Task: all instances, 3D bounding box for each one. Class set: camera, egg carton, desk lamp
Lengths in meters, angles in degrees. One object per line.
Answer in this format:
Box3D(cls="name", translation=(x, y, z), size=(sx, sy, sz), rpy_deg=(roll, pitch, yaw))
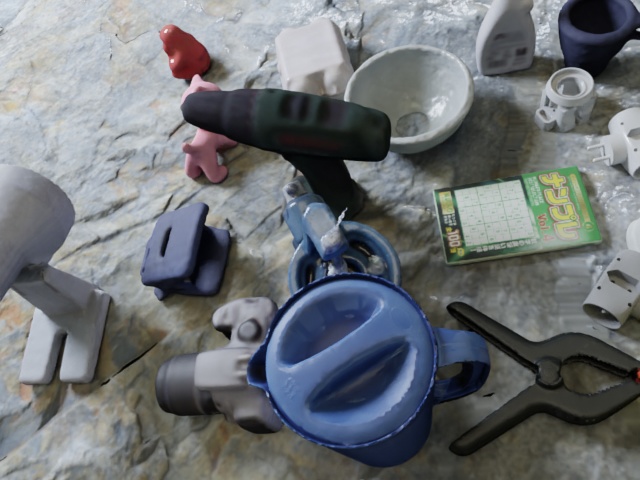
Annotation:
Box3D(cls="camera", translation=(-0.111, 0.140, 0.639), size=(0.136, 0.101, 0.143), rpy_deg=(-7, 61, 10))
Box3D(cls="egg carton", translation=(-0.009, -0.257, 0.842), size=(0.107, 0.069, 0.150), rpy_deg=(-17, 60, 4))
Box3D(cls="desk lamp", translation=(-0.345, 0.046, 0.679), size=(0.117, 0.214, 0.203), rpy_deg=(-6, 62, 11))

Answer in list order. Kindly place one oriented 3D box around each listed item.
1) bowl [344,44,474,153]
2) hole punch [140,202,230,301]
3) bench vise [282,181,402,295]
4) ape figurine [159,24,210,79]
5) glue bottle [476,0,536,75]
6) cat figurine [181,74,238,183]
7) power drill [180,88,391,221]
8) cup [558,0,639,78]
Box3D(cls="bowl", translation=(0.120, -0.175, 0.765), size=(0.167, 0.075, 0.167), rpy_deg=(-6, 62, 11))
Box3D(cls="hole punch", translation=(-0.179, 0.014, 0.727), size=(0.101, 0.091, 0.108), rpy_deg=(0, 63, 14))
Box3D(cls="bench vise", translation=(-0.003, 0.010, 0.613), size=(0.121, 0.220, 0.206), rpy_deg=(-45, 62, -11))
Box3D(cls="ape figurine", translation=(-0.220, -0.302, 0.903), size=(0.076, 0.092, 0.078), rpy_deg=(12, 66, 19))
Box3D(cls="glue bottle", translation=(0.242, -0.288, 0.738), size=(0.078, 0.173, 0.037), rpy_deg=(-5, 62, 11))
Box3D(cls="cat figurine", translation=(-0.164, -0.163, 0.802), size=(0.067, 0.118, 0.128), rpy_deg=(7, 65, 17))
Box3D(cls="power drill", translation=(-0.026, -0.099, 0.682), size=(0.229, 0.209, 0.075), rpy_deg=(2, 63, 15))
Box3D(cls="cup", translation=(0.363, -0.255, 0.737), size=(0.117, 0.095, 0.092), rpy_deg=(11, 66, 19))
